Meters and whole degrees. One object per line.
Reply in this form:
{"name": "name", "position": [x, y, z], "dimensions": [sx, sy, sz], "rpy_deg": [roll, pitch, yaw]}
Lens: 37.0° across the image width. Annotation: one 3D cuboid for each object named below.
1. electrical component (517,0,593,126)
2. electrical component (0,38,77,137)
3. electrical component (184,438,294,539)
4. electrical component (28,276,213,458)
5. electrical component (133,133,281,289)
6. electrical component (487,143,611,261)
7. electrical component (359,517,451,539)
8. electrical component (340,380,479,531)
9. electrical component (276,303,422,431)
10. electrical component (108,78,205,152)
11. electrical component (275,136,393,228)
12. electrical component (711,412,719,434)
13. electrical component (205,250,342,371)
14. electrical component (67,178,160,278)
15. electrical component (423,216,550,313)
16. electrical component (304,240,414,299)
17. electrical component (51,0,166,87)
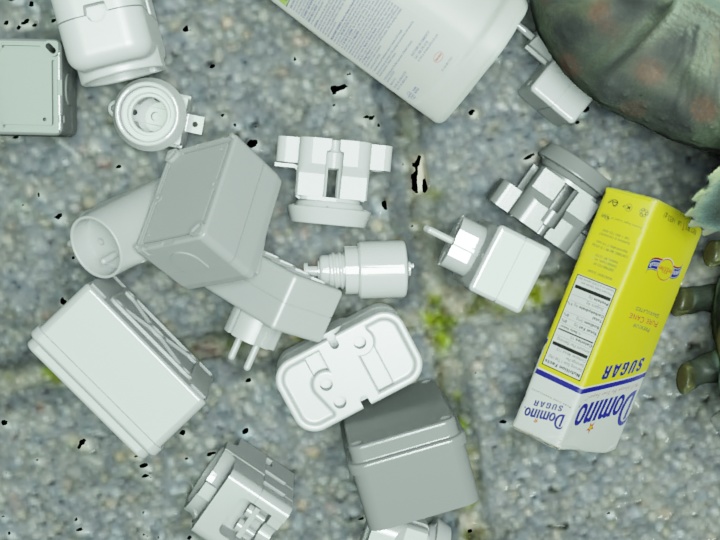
{"name": "electrical component", "position": [0.139, -0.155, 0.740], "dimensions": [0.076, 0.047, 0.083], "rpy_deg": [39, 92, -6]}
{"name": "electrical component", "position": [-0.240, -0.121, 0.717], "dimensions": [0.096, 0.061, 0.061], "rpy_deg": [1, 96, -3]}
{"name": "electrical component", "position": [-0.083, 0.155, 0.738], "dimensions": [0.056, 0.089, 0.050], "rpy_deg": [35, 93, -6]}
{"name": "electrical component", "position": [-0.155, 0.060, 0.716], "dimensions": [0.056, 0.109, 0.108], "rpy_deg": [-44, 96, -1]}
{"name": "electrical component", "position": [-0.094, -0.041, 0.705], "dimensions": [0.061, 0.062, 0.096], "rpy_deg": [43, 49, -41]}
{"name": "electrical component", "position": [0.137, -0.050, 0.746], "dimensions": [0.078, 0.058, 0.057], "rpy_deg": [34, 96, -6]}
{"name": "electrical component", "position": [0.030, 0.199, 0.765], "dimensions": [0.057, 0.058, 0.078], "rpy_deg": [18, 94, -2]}
{"name": "electrical component", "position": [0.030, 0.122, 0.730], "dimensions": [0.078, 0.113, 0.057], "rpy_deg": [-16, 99, -1]}
{"name": "electrical component", "position": [-0.009, 0.065, 0.748], "dimensions": [0.095, 0.059, 0.053], "rpy_deg": [-28, 97, 0]}
{"name": "electrical component", "position": [-0.140, -0.104, 0.727], "dimensions": [0.066, 0.055, 0.048], "rpy_deg": [11, 95, -4]}
{"name": "electrical component", "position": [-0.020, -0.059, 0.737], "dimensions": [0.078, 0.058, 0.057], "rpy_deg": [5, 92, -4]}
{"name": "electrical component", "position": [0.315, 0.111, 0.769], "dimensions": [0.096, 0.061, 0.061], "rpy_deg": [-34, 96, 1]}
{"name": "electrical component", "position": [-0.067, 0.030, 0.726], "dimensions": [0.047, 0.083, 0.075], "rpy_deg": [21, 95, -46]}
{"name": "electrical component", "position": [-0.165, -0.027, 0.728], "dimensions": [0.079, 0.077, 0.043], "rpy_deg": [-9, 108, 35]}
{"name": "electrical component", "position": [0.078, -0.012, 0.733], "dimensions": [0.076, 0.083, 0.047], "rpy_deg": [26, 94, -5]}
{"name": "electrical component", "position": [0.000, 0.000, 0.752], "dimensions": [0.078, 0.040, 0.040], "rpy_deg": [-2, 96, -3]}
{"name": "electrical component", "position": [-0.161, -0.155, 0.700], "dimensions": [0.054, 0.095, 0.059], "rpy_deg": [-14, 96, -1]}
